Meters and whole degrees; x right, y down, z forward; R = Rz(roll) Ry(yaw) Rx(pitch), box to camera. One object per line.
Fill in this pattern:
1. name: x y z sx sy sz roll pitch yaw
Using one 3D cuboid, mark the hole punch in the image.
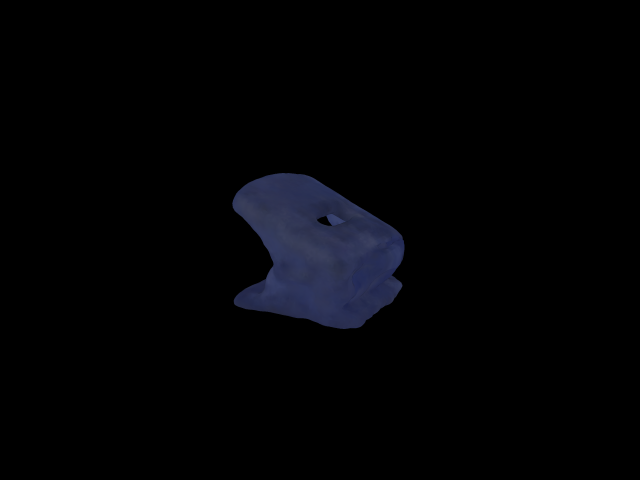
1. hole punch: 0.004 0.001 0.400 0.100 0.091 0.109 7 15 27
